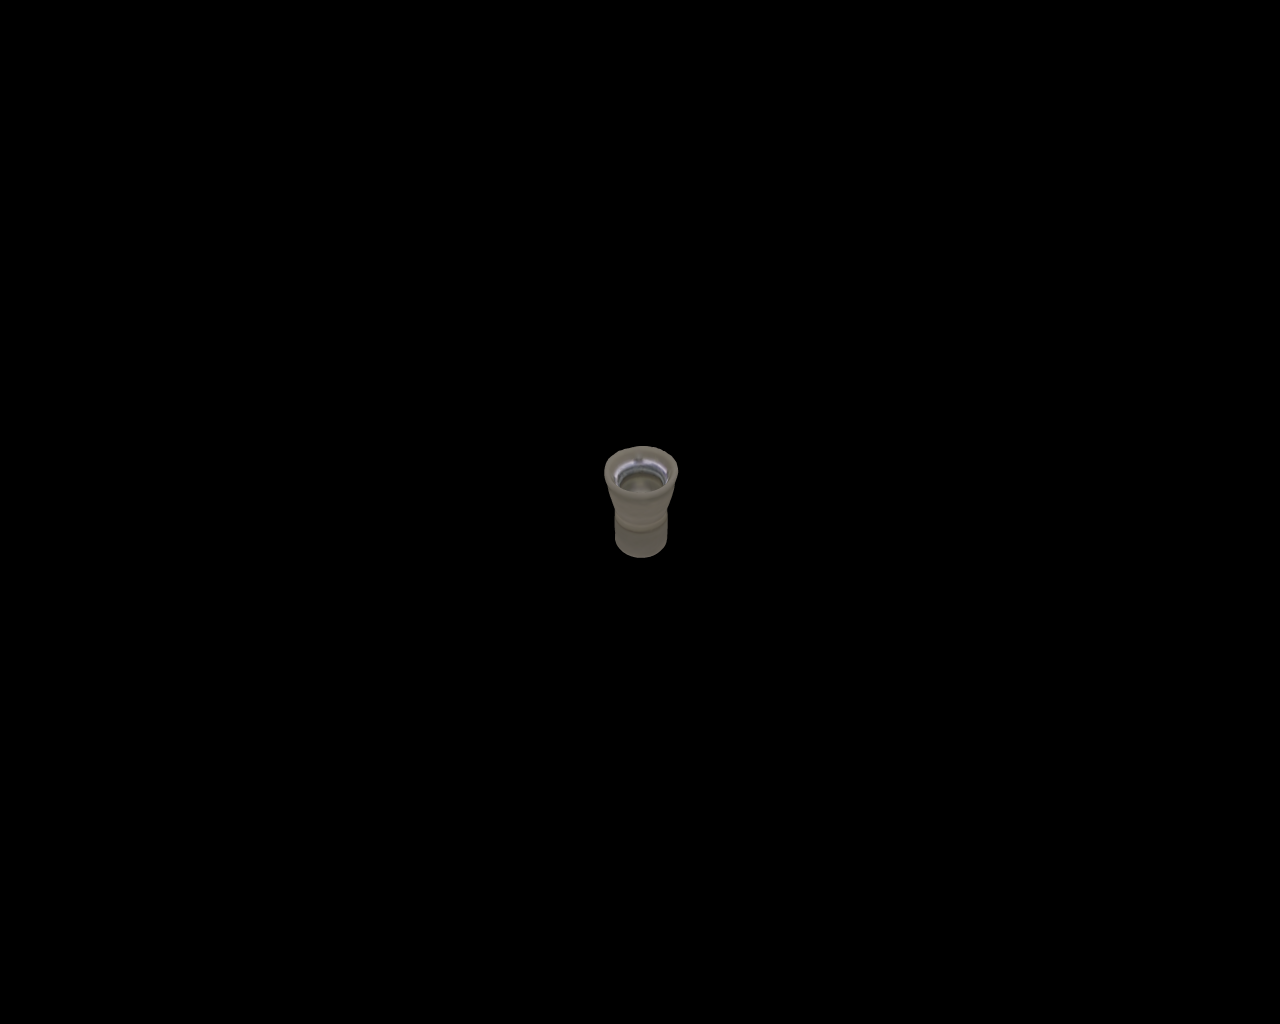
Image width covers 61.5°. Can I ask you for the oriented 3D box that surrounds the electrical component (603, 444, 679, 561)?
[{"bbox_3d":[0.001,-0.003,0.650,0.044,0.065,0.044,0,45,0],"label":"electrical component"}]
